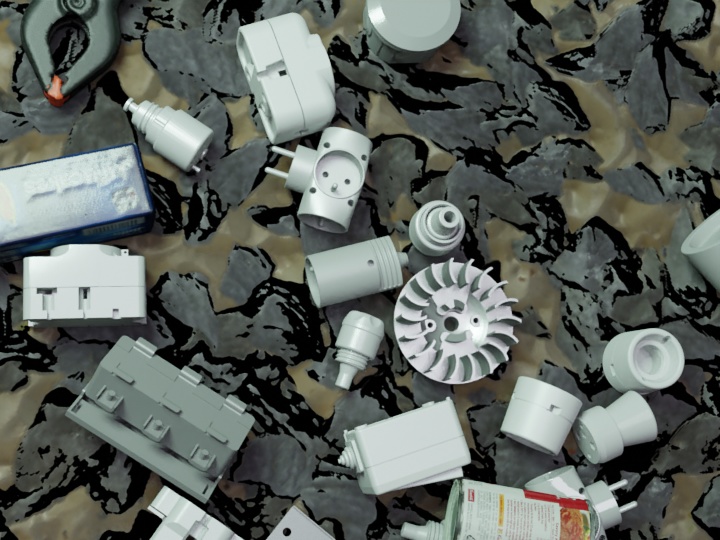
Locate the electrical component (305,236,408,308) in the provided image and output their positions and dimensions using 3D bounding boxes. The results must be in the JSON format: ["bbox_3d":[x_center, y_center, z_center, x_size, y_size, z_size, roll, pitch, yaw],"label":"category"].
[{"bbox_3d":[0.000,0.000,0.875,0.081,0.043,0.043,-14,82,-13],"label":"electrical component"}]

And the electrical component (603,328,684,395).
[{"bbox_3d":[0.239,0.076,0.901,0.055,0.047,0.055,2,79,-10],"label":"electrical component"}]

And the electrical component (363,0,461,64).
[{"bbox_3d":[0.042,-0.217,0.920,0.080,0.051,0.080,2,79,-10],"label":"electrical component"}]

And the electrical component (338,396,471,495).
[{"bbox_3d":[0.031,0.144,0.843,0.096,0.061,0.061,-16,83,-13],"label":"electrical component"}]

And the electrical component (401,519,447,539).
[{"bbox_3d":[0.063,0.214,0.850,0.061,0.035,0.035,18,77,-4],"label":"electrical component"}]

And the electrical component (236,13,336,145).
[{"bbox_3d":[-0.058,-0.159,0.889,0.059,0.053,0.095,-19,83,-13],"label":"electrical component"}]

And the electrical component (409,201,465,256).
[{"bbox_3d":[0.066,-0.036,0.884,0.043,0.062,0.043,2,79,-10],"label":"electrical component"}]

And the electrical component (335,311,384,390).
[{"bbox_3d":[-0.004,0.066,0.866,0.035,0.035,0.061,21,79,-6],"label":"electrical component"}]

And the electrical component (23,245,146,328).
[{"bbox_3d":[-0.211,0.013,0.830,0.089,0.050,0.055,-1,80,-10],"label":"electrical component"}]

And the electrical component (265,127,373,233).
[{"bbox_3d":[-0.037,-0.079,0.882,0.079,0.044,0.077,18,77,-6],"label":"electrical component"}]

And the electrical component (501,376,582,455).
[{"bbox_3d":[0.146,0.119,0.874,0.055,0.055,0.047,25,79,-5],"label":"electrical component"}]

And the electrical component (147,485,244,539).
[{"bbox_3d":[-0.132,0.207,0.805,0.078,0.058,0.057,35,73,-2],"label":"electrical component"}]

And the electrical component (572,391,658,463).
[{"bbox_3d":[0.210,0.130,0.887,0.055,0.045,0.045,-21,84,-13],"label":"electrical component"}]

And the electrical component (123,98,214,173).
[{"bbox_3d":[-0.155,-0.113,0.870,0.078,0.040,0.040,33,76,-3],"label":"electrical component"}]

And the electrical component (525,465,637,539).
[{"bbox_3d":[0.184,0.195,0.868,0.079,0.044,0.077,-22,84,-5],"label":"electrical component"}]

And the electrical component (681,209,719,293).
[{"bbox_3d":[0.336,-0.023,0.910,0.108,0.108,0.060,-38,94,-15],"label":"electrical component"}]

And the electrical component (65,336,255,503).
[{"bbox_3d":[-0.146,0.108,0.811,0.121,0.063,0.078,33,35,-3],"label":"electrical component"}]
